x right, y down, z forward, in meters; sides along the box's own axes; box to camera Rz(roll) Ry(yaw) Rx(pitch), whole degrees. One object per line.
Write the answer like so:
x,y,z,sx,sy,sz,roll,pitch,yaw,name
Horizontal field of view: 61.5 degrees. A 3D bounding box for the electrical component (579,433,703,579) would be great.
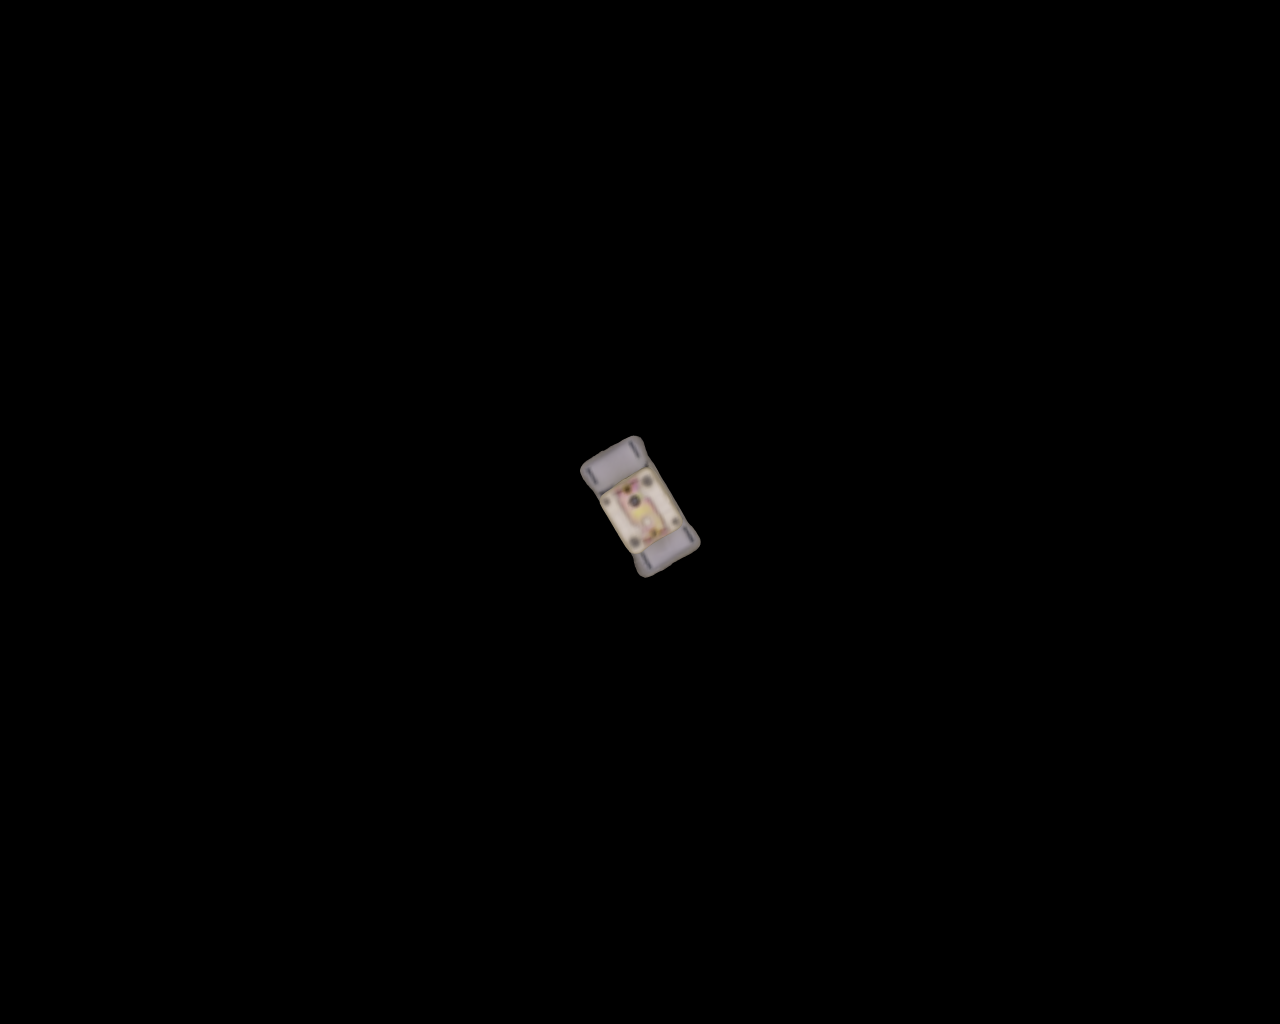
0.001,-0.003,0.650,0.042,0.081,0.064,-32,4,2,electrical component
